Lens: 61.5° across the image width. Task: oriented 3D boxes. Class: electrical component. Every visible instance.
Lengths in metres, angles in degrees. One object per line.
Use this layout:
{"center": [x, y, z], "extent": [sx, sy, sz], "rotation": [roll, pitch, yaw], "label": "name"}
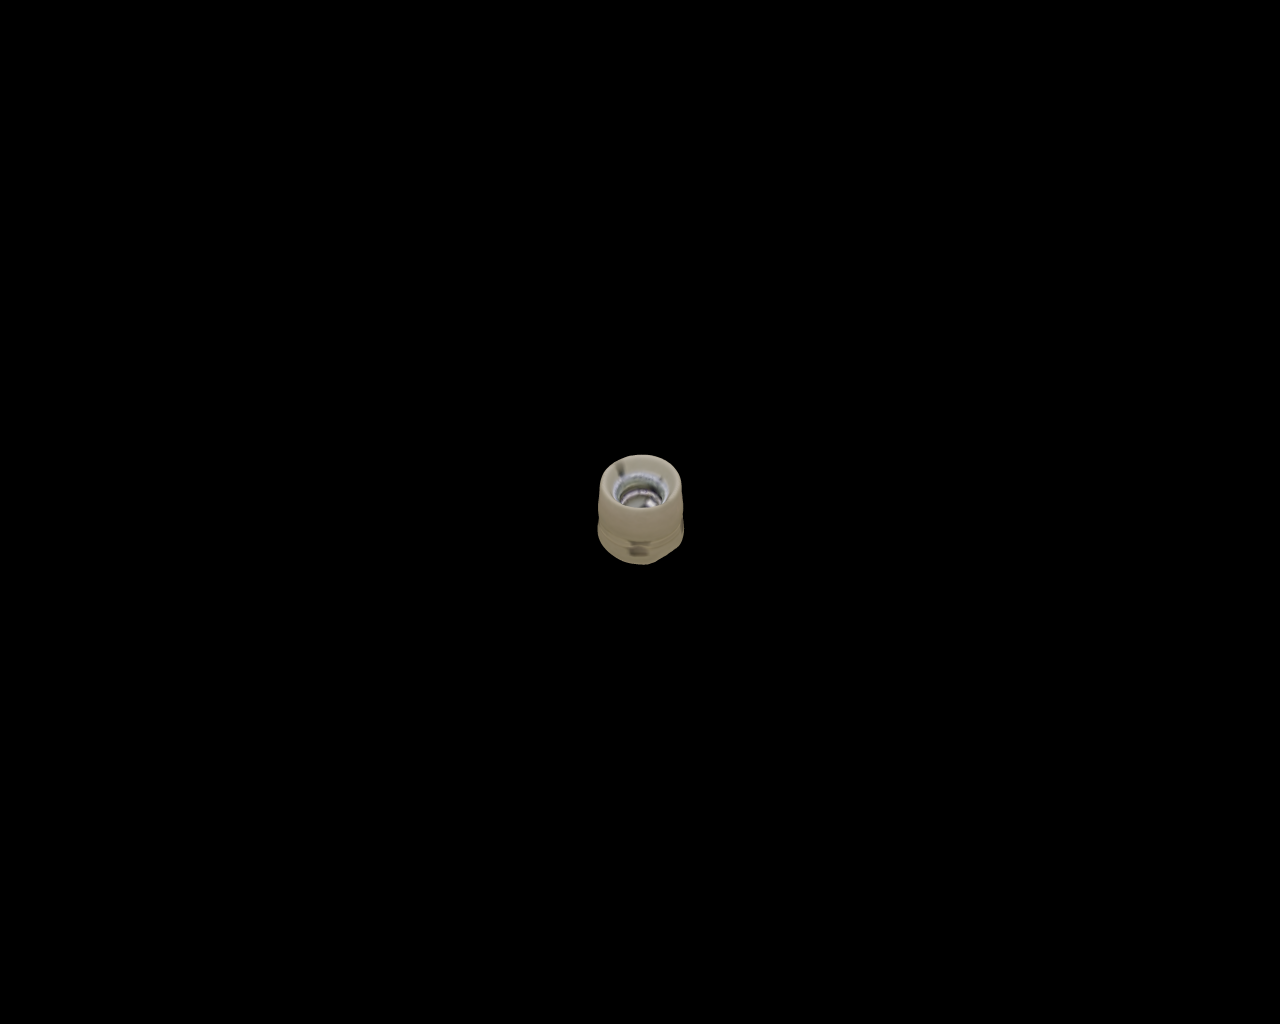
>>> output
{"center": [0.001, -0.003, 0.650], "extent": [0.055, 0.055, 0.047], "rotation": [0, -43, 0], "label": "electrical component"}
